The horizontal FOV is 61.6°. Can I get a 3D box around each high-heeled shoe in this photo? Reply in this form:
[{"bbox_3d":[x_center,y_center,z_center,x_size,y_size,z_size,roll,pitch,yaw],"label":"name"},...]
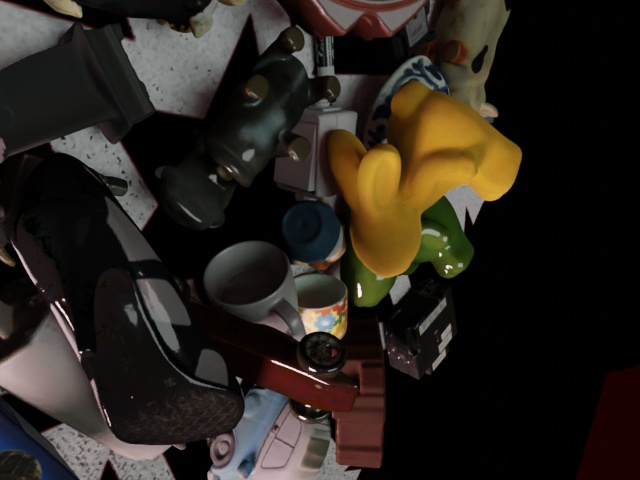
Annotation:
[{"bbox_3d":[-0.127,0.054,0.386,0.086,0.145,0.248,-23,146,-4],"label":"high-heeled shoe"}]

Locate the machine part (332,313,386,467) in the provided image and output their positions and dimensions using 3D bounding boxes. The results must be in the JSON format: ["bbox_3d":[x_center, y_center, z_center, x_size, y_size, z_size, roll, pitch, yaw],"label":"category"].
[{"bbox_3d":[0.043,0.177,0.639,0.179,0.056,0.179,-3,93,-88],"label":"machine part"}]

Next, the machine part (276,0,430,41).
[{"bbox_3d":[0.028,-0.277,0.417,0.201,0.087,0.200,-48,121,-2],"label":"machine part"}]

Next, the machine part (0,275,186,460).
[{"bbox_3d":[-0.176,0.103,0.411,0.079,0.079,0.243,-52,136,-20],"label":"machine part"}]

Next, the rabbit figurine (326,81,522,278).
[{"bbox_3d":[0.084,-0.049,0.505,0.162,0.122,0.173,28,92,-41],"label":"rabbit figurine"}]

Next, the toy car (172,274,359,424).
[{"bbox_3d":[-0.063,0.088,0.449,0.053,0.202,0.089,-62,165,-48],"label":"toy car"}]

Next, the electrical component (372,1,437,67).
[{"bbox_3d":[0.081,-0.257,0.575,0.075,0.048,0.119,-44,135,-29],"label":"electrical component"}]

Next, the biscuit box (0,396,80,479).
[{"bbox_3d":[-0.244,0.124,0.354,0.063,0.059,0.202,-44,134,-28],"label":"biscuit box"}]

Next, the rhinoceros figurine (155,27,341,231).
[{"bbox_3d":[-0.062,-0.092,0.442,0.073,0.112,0.190,47,56,-30],"label":"rhinoceros figurine"}]

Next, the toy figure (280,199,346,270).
[{"bbox_3d":[-0.003,-0.001,0.541,0.064,0.058,0.154,-38,168,3],"label":"toy figure"}]

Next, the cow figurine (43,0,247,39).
[{"bbox_3d":[-0.121,-0.181,0.360,0.167,0.068,0.098,16,99,-47],"label":"cow figurine"}]

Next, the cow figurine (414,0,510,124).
[{"bbox_3d":[0.183,-0.226,0.680,0.127,0.086,0.194,14,94,-44],"label":"cow figurine"}]

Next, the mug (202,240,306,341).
[{"bbox_3d":[-0.051,0.068,0.521,0.081,0.110,0.107,-44,145,-27],"label":"mug"}]

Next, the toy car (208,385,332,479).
[{"bbox_3d":[-0.039,0.218,0.595,0.161,0.103,0.109,-60,140,-9],"label":"toy car"}]

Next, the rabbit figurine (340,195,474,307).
[{"bbox_3d":[0.089,0.003,0.635,0.170,0.121,0.158,-39,125,-36],"label":"rabbit figurine"}]

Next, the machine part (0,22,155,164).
[{"bbox_3d":[-0.169,-0.092,0.348,0.139,0.039,0.084,-43,127,-48],"label":"machine part"}]

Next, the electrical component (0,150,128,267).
[{"bbox_3d":[-0.186,-0.019,0.372,0.102,0.045,0.078,22,90,-51],"label":"electrical component"}]

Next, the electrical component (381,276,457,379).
[{"bbox_3d":[0.154,0.140,0.816,0.115,0.058,0.134,-38,131,-30],"label":"electrical component"}]
